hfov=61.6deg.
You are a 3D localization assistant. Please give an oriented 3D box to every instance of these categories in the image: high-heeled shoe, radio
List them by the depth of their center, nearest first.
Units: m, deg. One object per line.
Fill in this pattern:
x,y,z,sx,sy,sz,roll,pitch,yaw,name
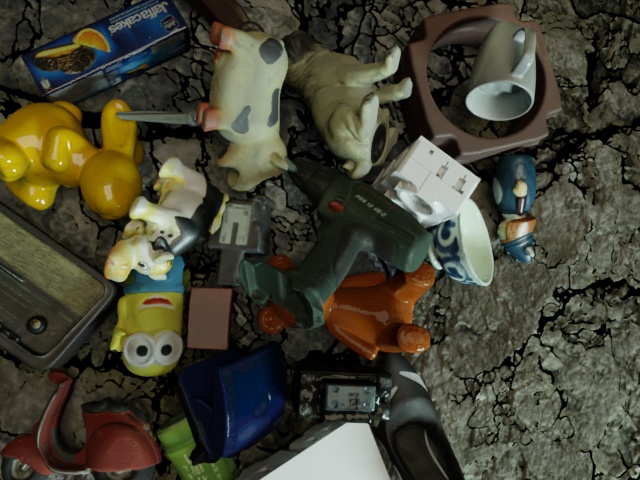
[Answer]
-0.368,0.045,0.640,0.229,0.073,0.131,35,76,0,radio
0.131,0.259,0.664,0.086,0.145,0.248,-18,89,-11,high-heeled shoe

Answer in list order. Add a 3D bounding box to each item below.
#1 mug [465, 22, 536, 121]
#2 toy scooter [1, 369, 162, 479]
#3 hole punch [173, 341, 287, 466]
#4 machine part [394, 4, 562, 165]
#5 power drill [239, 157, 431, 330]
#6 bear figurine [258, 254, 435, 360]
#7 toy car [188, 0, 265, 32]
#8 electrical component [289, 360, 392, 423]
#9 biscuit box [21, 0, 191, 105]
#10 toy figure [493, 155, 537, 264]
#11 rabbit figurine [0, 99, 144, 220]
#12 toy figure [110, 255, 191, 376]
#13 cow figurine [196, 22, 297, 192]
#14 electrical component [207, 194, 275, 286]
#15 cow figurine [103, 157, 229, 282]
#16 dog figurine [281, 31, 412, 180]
0.231,-0.221,0.668,0.081,0.109,0.107,11,69,-1,mug
-0.280,0.225,0.643,0.184,0.075,0.135,3,80,-5,toy scooter
-0.094,0.187,0.640,0.092,0.142,0.115,-27,83,33,hole punch
0.217,-0.214,0.757,0.201,0.087,0.201,-14,85,-10,machine part
-0.001,-0.002,0.649,0.232,0.085,0.207,29,48,24,power drill
0.028,0.076,0.680,0.196,0.132,0.120,18,66,-12,bear figurine
-0.134,-0.305,0.710,0.053,0.089,0.202,-42,92,-15,toy car
0.024,0.184,0.662,0.115,0.134,0.058,3,84,-11,electrical component
-0.270,-0.245,0.697,0.203,0.059,0.063,-30,89,-11,biscuit box
0.277,-0.043,0.758,0.064,0.058,0.154,-12,101,-52,toy figure
-0.283,-0.089,0.652,0.173,0.121,0.162,30,57,15,rabbit figurine
-0.203,0.076,0.666,0.082,0.089,0.180,-5,76,3,toy figure
-0.085,-0.155,0.666,0.127,0.086,0.194,5,108,-21,cow figurine
-0.103,0.000,0.694,0.075,0.047,0.119,1,83,12,electrical component
-0.176,-0.010,0.625,0.098,0.068,0.167,30,56,-12,cow figurine
0.003,-0.177,0.700,0.191,0.121,0.172,15,70,24,dog figurine
